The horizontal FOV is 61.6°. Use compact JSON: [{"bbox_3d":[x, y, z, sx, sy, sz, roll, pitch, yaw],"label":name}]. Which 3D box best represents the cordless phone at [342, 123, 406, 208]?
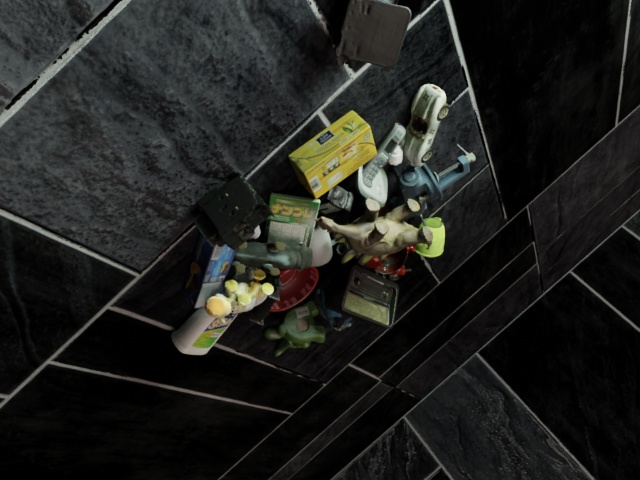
[{"bbox_3d":[0.141,-0.174,1.229,0.184,0.089,0.146,-52,146,10],"label":"cordless phone"}]

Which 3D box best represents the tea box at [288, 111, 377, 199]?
[{"bbox_3d":[0.029,-0.177,1.122,0.170,0.068,0.098,-36,148,-8],"label":"tea box"}]

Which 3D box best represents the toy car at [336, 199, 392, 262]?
[{"bbox_3d":[0.109,-0.029,1.394,0.089,0.053,0.202,4,124,-57],"label":"toy car"}]

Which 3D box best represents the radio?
[{"bbox_3d":[0.120,0.152,1.464,0.229,0.073,0.131,27,72,-43],"label":"radio"}]

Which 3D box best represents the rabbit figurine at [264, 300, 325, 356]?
[{"bbox_3d":[-0.069,0.270,1.521,0.159,0.121,0.170,-23,159,-18],"label":"rabbit figurine"}]

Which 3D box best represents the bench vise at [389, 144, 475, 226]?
[{"bbox_3d":[0.292,-0.140,1.380,0.241,0.129,0.223,-31,143,3],"label":"bench vise"}]

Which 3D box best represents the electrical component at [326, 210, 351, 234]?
[{"bbox_3d":[0.047,-0.054,1.330,0.063,0.021,0.093,-30,145,-15],"label":"electrical component"}]

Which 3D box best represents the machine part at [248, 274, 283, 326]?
[{"bbox_3d":[-0.125,0.134,1.254,0.039,0.084,0.138,14,118,-32],"label":"machine part"}]

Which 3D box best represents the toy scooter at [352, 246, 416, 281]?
[{"bbox_3d":[0.184,0.042,1.481,0.184,0.075,0.135,25,130,-26],"label":"toy scooter"}]

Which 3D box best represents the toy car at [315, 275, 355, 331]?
[{"bbox_3d":[0.039,0.168,1.508,0.109,0.103,0.161,-17,102,-45],"label":"toy car"}]

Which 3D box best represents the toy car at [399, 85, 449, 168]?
[{"bbox_3d":[0.233,-0.256,1.228,0.056,0.074,0.201,-22,143,-33],"label":"toy car"}]

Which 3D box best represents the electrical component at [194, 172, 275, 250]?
[{"bbox_3d":[-0.171,-0.049,1.030,0.134,0.115,0.058,-40,145,-3],"label":"electrical component"}]

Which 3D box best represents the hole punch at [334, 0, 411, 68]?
[{"bbox_3d":[0.086,-0.377,0.942,0.116,0.092,0.142,8,134,-12],"label":"hole punch"}]

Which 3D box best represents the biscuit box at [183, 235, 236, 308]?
[{"bbox_3d":[-0.232,0.052,1.138,0.059,0.063,0.202,-7,135,-40],"label":"biscuit box"}]

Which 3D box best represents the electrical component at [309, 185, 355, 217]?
[{"bbox_3d":[0.011,-0.086,1.207,0.074,0.119,0.048,27,68,-30],"label":"electrical component"}]

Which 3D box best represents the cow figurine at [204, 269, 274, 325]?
[{"bbox_3d":[-0.187,0.132,1.166,0.167,0.068,0.098,-23,160,-42],"label":"cow figurine"}]

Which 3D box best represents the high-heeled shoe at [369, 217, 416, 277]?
[{"bbox_3d":[0.201,0.018,1.558,0.145,0.086,0.248,-3,121,0],"label":"high-heeled shoe"}]

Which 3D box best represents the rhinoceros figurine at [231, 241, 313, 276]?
[{"bbox_3d":[-0.109,0.038,1.175,0.190,0.112,0.073,3,90,-14],"label":"rhinoceros figurine"}]

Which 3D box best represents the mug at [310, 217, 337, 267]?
[{"bbox_3d":[-0.003,-0.004,1.287,0.109,0.081,0.107,-22,136,-14],"label":"mug"}]

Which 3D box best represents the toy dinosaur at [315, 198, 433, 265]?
[{"bbox_3d":[0.160,-0.013,1.277,0.471,0.105,0.198,7,154,-41],"label":"toy dinosaur"}]
